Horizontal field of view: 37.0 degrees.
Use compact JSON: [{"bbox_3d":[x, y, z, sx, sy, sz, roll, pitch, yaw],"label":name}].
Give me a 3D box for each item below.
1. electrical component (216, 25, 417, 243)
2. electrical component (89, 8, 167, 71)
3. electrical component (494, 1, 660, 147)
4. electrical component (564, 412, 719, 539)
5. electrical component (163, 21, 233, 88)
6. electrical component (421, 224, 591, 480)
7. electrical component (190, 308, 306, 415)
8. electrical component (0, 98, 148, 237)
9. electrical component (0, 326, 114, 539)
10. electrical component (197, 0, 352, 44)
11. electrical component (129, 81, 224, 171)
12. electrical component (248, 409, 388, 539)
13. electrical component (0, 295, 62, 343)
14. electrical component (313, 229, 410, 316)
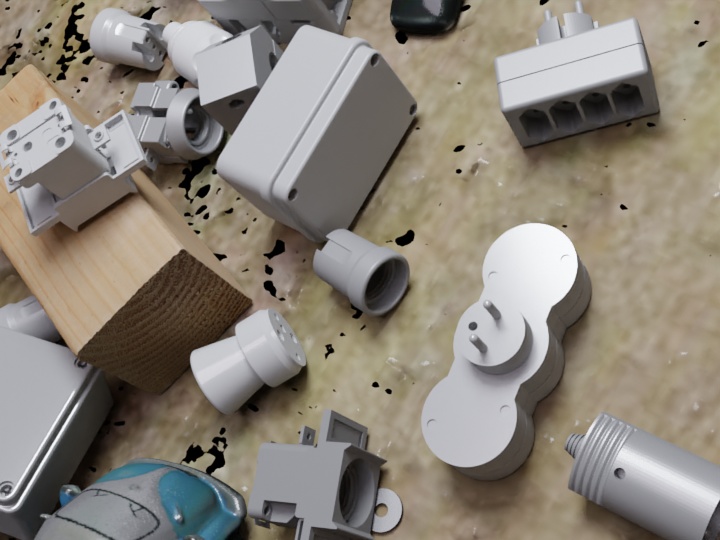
[{"bbox_3d":[-0.024,-0.082,0.660,0.057,0.078,0.113,26,81,34],"label":"electrical component"},{"bbox_3d":[-0.167,-0.167,0.785,0.046,0.040,0.040,18,77,23],"label":"electrical component"},{"bbox_3d":[0.124,-0.124,0.628,0.083,0.047,0.075,-13,64,19],"label":"electrical component"},{"bbox_3d":[0.138,0.102,0.528,0.081,0.043,0.043,24,80,31],"label":"electrical component"},{"bbox_3d":[-0.114,-0.154,0.752,0.062,0.043,0.043,37,87,33],"label":"electrical component"},{"bbox_3d":[0.074,0.038,0.567,0.052,0.074,0.138,17,77,29],"label":"electrical component"},{"bbox_3d":[-0.066,0.054,0.641,0.055,0.045,0.045,-32,59,9],"label":"electrical component"},{"bbox_3d":[-0.169,-0.062,0.619,0.081,0.064,0.042,-32,60,7],"label":"electrical component"},{"bbox_3d":[-0.225,0.094,0.658,0.109,0.056,0.108,16,55,12],"label":"electrical component"},{"bbox_3d":[-0.046,-0.238,0.746,0.089,0.062,0.150,7,72,27],"label":"electrical component"},{"bbox_3d":[-0.127,-0.099,0.734,0.055,0.048,0.066,6,71,35],"label":"electrical component"},{"bbox_3d":[-0.025,0.121,0.594,0.064,0.042,0.081,-3,67,32],"label":"electrical component"},{"bbox_3d":[-0.216,0.035,0.721,0.046,0.040,0.040,-28,60,4],"label":"electrical component"},{"bbox_3d":[0.000,0.000,0.638,0.046,0.040,0.040,31,84,38],"label":"electrical component"}]
